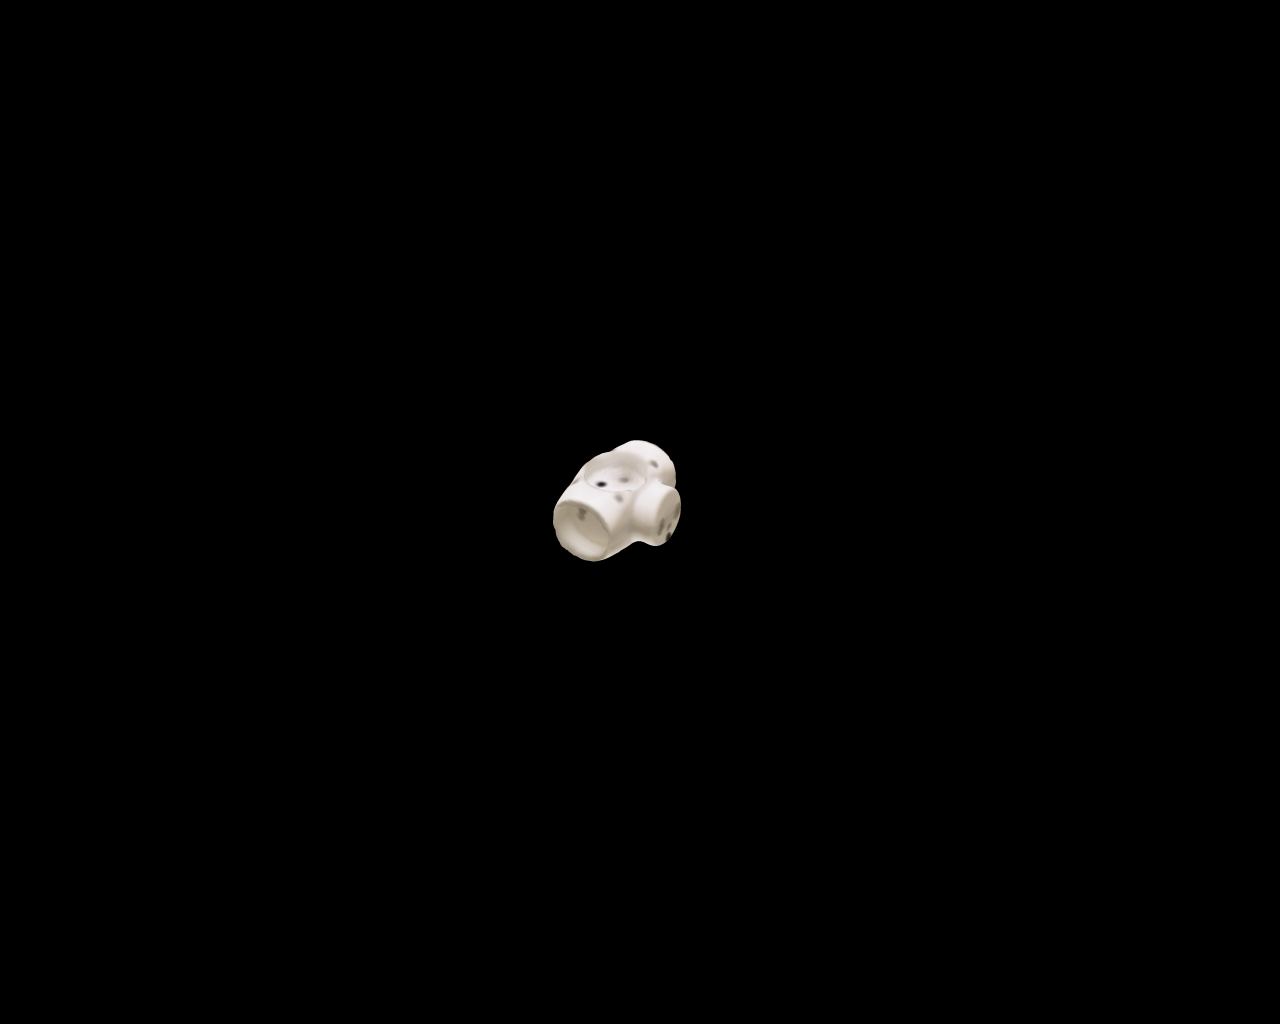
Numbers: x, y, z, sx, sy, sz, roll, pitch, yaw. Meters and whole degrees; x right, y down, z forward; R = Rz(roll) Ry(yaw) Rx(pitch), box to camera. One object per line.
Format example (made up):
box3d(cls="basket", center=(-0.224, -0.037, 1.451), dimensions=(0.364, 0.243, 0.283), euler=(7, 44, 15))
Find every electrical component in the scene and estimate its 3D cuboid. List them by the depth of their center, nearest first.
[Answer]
box3d(cls="electrical component", center=(0.001, -0.003, 0.650), dimensions=(0.079, 0.044, 0.077), euler=(20, 41, 25))
